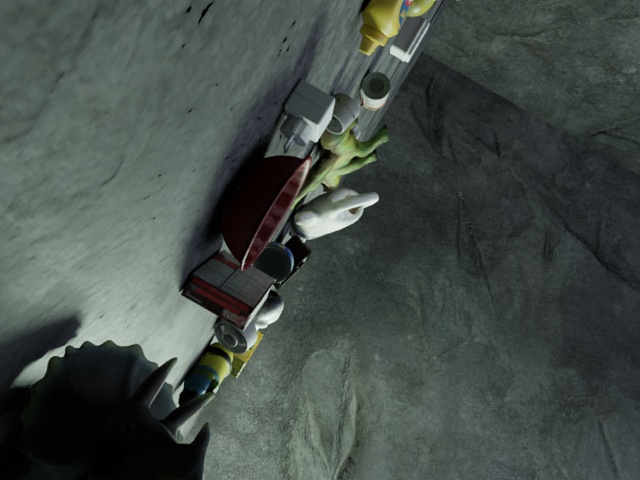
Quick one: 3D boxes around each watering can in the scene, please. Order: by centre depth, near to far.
[{"bbox_3d":[0.004,-0.068,1.342,0.351,0.104,0.222,-18,177,-45],"label":"watering can"}]

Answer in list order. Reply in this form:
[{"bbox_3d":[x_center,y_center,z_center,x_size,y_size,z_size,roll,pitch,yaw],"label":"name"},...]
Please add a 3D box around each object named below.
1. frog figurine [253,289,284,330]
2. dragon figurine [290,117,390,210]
[{"bbox_3d":[-0.179,0.222,1.515,0.139,0.122,0.158,-127,-126,-71],"label":"frog figurine"},{"bbox_3d":[0.006,-0.153,1.104,0.246,0.123,0.402,-38,168,-31],"label":"dragon figurine"}]
